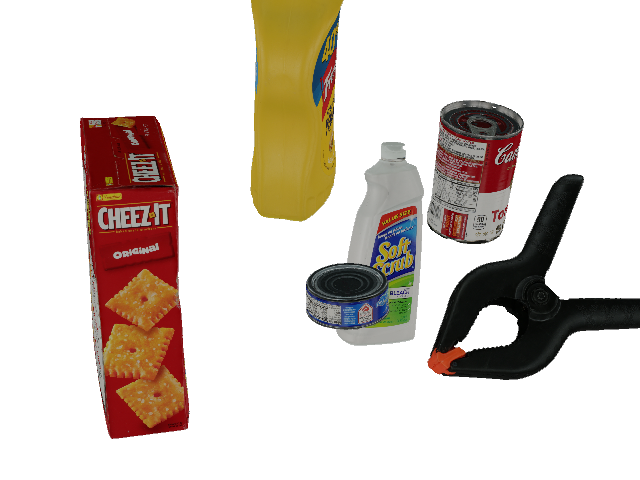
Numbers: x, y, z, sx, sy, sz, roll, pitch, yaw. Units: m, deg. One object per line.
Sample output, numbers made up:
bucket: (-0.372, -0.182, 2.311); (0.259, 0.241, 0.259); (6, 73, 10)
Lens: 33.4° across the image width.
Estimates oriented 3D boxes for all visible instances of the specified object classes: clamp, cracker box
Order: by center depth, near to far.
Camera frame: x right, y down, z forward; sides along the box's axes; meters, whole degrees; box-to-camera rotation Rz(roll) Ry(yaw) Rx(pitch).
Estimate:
clamp: (0.152, 0.046, 0.712); (0.171, 0.120, 0.039); (-41, -16, -14)
cracker box: (-0.151, 0.025, 0.865); (0.072, 0.214, 0.164); (-5, 26, -13)

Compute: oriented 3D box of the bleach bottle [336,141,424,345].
bleach bottle: (0.077, 0.003, 1.340); (0.102, 0.251, 0.068); (-3, 16, -19)

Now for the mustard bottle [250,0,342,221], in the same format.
mustard bottle: (-0.016, -0.114, 0.695); (0.058, 0.192, 0.096); (8, 39, 7)

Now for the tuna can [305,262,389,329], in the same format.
tuna can: (0.028, 0.056, 1.089); (0.086, 0.034, 0.086); (-2, 25, 1)

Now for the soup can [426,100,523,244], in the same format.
soup can: (0.127, -0.056, 0.890); (0.068, 0.102, 0.068); (4, 31, -2)
